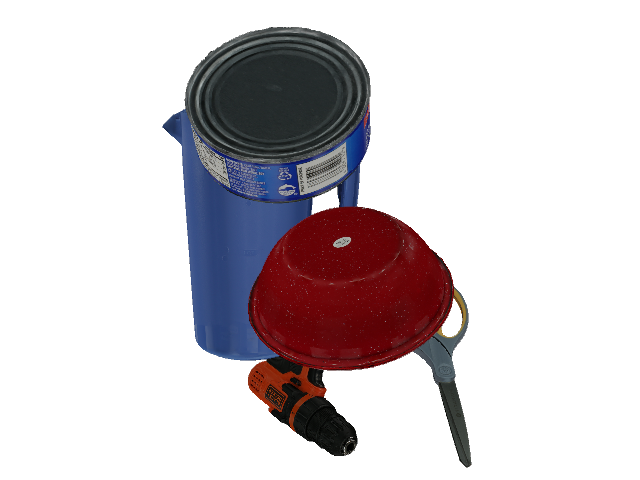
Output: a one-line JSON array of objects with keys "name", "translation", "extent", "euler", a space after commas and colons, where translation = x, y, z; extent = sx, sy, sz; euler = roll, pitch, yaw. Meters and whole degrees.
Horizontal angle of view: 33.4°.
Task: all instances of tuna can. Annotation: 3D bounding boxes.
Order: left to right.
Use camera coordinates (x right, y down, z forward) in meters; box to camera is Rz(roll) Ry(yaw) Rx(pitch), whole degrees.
[{"name": "tuna can", "translation": [-0.019, -0.059, 0.502], "extent": [0.086, 0.086, 0.034], "euler": [0, -37, 5]}]

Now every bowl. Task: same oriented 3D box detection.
[{"name": "bowl", "translation": [0.020, 0.023, 0.815], "extent": [0.162, 0.055, 0.162], "euler": [-6, 39, 4]}]

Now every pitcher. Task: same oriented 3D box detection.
[{"name": "pitcher", "translation": [-0.058, -0.013, 1.027], "extent": [0.144, 0.243, 0.149], "euler": [-11, 19, -37]}]

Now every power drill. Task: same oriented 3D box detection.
[{"name": "power drill", "translation": [0.002, 0.135, 1.237], "extent": [0.057, 0.188, 0.185], "euler": [15, 11, -45]}]

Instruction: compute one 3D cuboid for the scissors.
[{"name": "scissors", "translation": [0.094, 0.113, 0.972], "extent": [0.096, 0.016, 0.201], "euler": [9, 45, 3]}]
